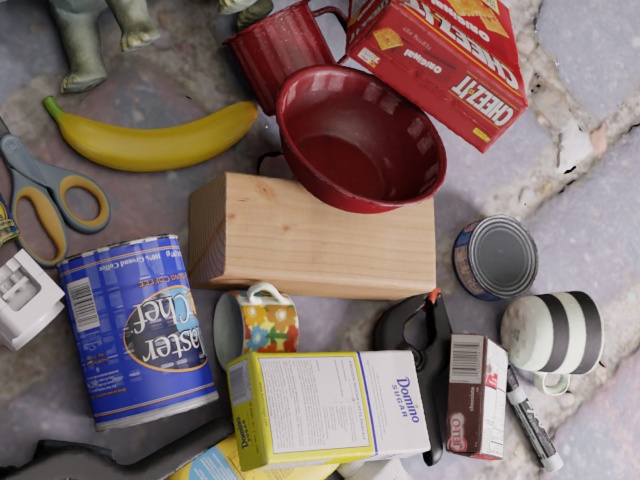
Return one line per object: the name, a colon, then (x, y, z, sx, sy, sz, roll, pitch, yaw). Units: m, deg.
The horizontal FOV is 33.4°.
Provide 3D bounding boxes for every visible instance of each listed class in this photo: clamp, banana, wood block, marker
clamp: (-0.155, 0.199, 0.816, 0.209, 0.036, 0.164, 19, 63, -22)
banana: (-0.142, -0.094, 0.945, 0.197, 0.037, 0.069, -1, 82, -27)
clamp: (0.088, 0.125, 1.007, 0.120, 0.039, 0.171, 36, 65, -5)
wood block: (-0.006, 0.002, 0.965, 0.205, 0.091, 0.090, 5, 78, -26)
marker: (0.210, 0.178, 1.079, 0.020, 0.020, 0.121, -31, 94, -28)

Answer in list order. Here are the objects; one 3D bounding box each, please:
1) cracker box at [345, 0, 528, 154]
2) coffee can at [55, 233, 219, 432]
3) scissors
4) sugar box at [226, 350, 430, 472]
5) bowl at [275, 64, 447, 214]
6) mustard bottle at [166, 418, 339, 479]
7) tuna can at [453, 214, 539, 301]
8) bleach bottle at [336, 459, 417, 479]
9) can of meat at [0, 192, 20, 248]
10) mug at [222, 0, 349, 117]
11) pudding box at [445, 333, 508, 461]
cracker box: (0.110, -0.200, 1.015, 0.164, 0.072, 0.213, 33, 31, -18)
coffee can: (-0.149, 0.075, 0.871, 0.102, 0.103, 0.140, -13, 86, -28)
scissors: (-0.242, -0.076, 0.904, 0.096, 0.016, 0.202, -16, 88, -30)
sugar box: (0.009, 0.143, 0.905, 0.175, 0.048, 0.093, 6, 67, -39)
bowl: (0.027, -0.077, 0.925, 0.162, 0.055, 0.162, 16, 47, -17)
mustard bottle: (-0.078, 0.206, 0.906, 0.191, 0.058, 0.096, -34, 97, -28)
tuna can: (0.178, 0.019, 1.086, 0.086, 0.034, 0.086, 5, 78, -25)
bleach bottle: (0.109, 0.277, 0.986, 0.251, 0.068, 0.102, 48, 57, -8)
can of meat: (-0.299, -0.019, 0.842, 0.102, 0.058, 0.084, -28, 96, -28)
mug: (-0.021, -0.172, 0.989, 0.117, 0.093, 0.081, -29, 99, -10)
pudding box: (0.150, 0.152, 1.018, 0.090, 0.039, 0.113, 34, 60, -64)
